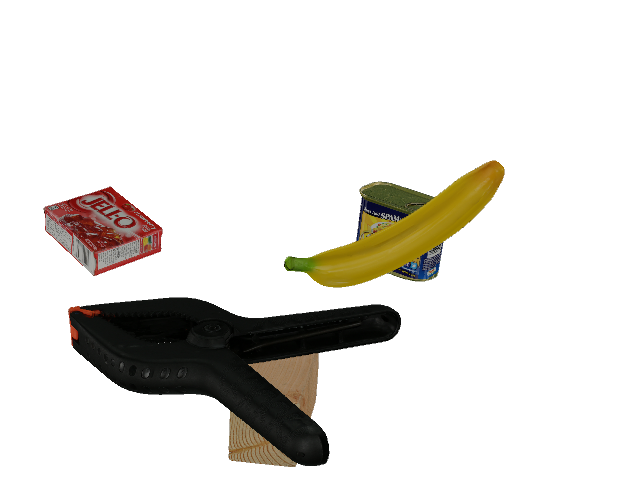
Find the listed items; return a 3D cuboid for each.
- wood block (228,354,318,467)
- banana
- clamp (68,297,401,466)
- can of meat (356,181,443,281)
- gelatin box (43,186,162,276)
[{"bbox_3d":[-0.059,0.216,1.441,0.091,0.090,0.206,5,15,5],"label":"wood block"},{"bbox_3d":[0.070,-0.005,0.899,0.198,0.037,0.069,-27,-20,9],"label":"banana"},{"bbox_3d":[-0.058,0.067,0.674,0.210,0.036,0.164,12,26,23],"label":"clamp"},{"bbox_3d":[0.089,-0.009,1.184,0.102,0.084,0.057,20,26,29],"label":"can of meat"},{"bbox_3d":[-0.200,-0.011,0.979,0.073,0.030,0.089,-21,44,-37],"label":"gelatin box"}]
